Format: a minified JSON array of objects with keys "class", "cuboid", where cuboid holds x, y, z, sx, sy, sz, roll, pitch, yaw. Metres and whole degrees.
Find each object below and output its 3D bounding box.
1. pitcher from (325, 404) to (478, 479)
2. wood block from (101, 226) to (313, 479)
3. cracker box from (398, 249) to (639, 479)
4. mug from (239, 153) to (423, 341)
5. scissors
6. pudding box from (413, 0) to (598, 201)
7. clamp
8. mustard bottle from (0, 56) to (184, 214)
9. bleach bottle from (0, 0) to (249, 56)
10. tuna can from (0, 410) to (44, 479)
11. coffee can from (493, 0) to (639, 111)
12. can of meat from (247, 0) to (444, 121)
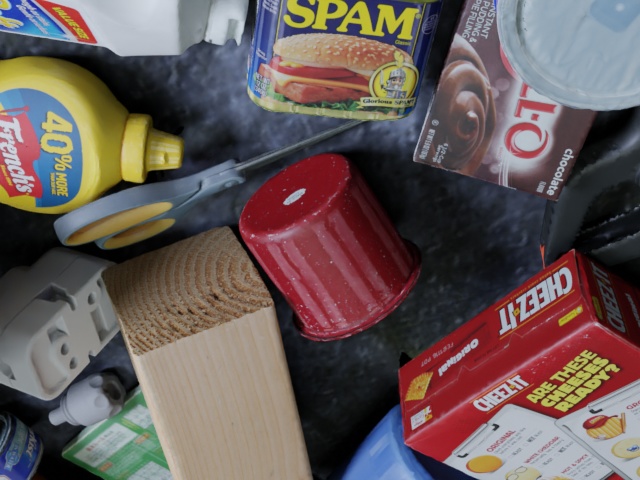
[{"class":"pitcher","cuboid":[0.044,0.237,0.828,0.145,0.149,0.243,31,119,-7]},{"class":"wood block","cuboid":[-0.070,0.105,0.722,0.090,0.090,0.206,-21,131,-13]},{"class":"cracker box","cuboid":[0.186,0.112,0.732,0.213,0.072,0.164,30,127,-29]},{"class":"mug","cuboid":[-0.004,0.001,0.664,0.117,0.093,0.081,2,135,48]},{"class":"scissors","cuboid":[-0.065,-0.033,0.667,0.201,0.016,0.096,-19,170,-11]},{"class":"pudding box","cuboid":[0.112,-0.086,0.605,0.090,0.039,0.114,16,129,0]},{"class":"clamp","cuboid":[0.200,-0.054,0.636,0.164,0.036,0.210,35,125,-23]},{"class":"mustard bottle","cuboid":[-0.176,-0.062,0.628,0.191,0.058,0.096,6,123,-4]},{"class":"bleach bottle","cuboid":[-0.160,-0.143,0.542,0.250,0.068,0.103,11,166,-9]},{"class":"tuna can","cuboid":[-0.251,0.171,0.802,0.086,0.086,0.033,-29,121,23]},{"class":"coffee can","cuboid":[0.127,-0.141,0.501,0.103,0.140,0.103,1,129,1]},{"class":"can of meat","cuboid":[0.012,-0.115,0.578,0.102,0.057,0.084,5,132,-8]}]
